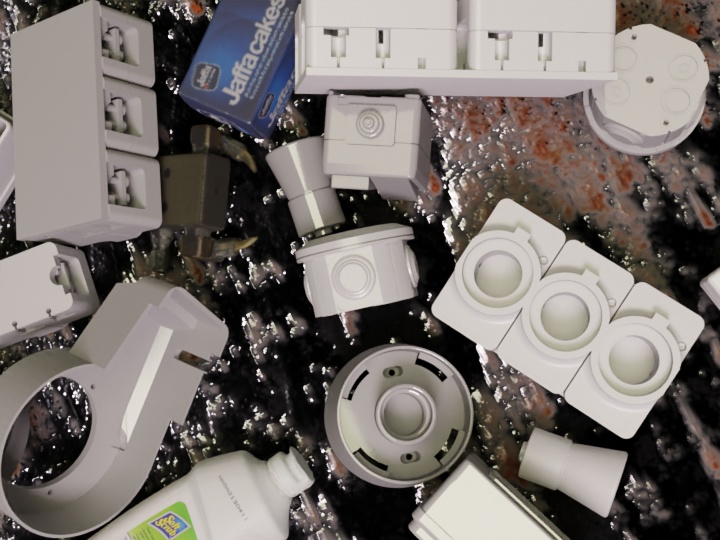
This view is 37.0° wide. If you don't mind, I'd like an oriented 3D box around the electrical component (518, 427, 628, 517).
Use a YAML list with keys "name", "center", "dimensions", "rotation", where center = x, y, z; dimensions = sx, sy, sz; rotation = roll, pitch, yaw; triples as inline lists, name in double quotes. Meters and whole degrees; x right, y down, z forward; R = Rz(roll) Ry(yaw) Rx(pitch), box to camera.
- name: "electrical component"
  center: [0.137, 0.129, 0.703]
  dimensions: [0.065, 0.044, 0.044]
  rotation: [19, 88, 15]

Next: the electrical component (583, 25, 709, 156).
- name: "electrical component"
  center: [0.189, -0.119, 0.711]
  dimensions: [0.080, 0.051, 0.080]
  rotation: [-1, 85, 9]

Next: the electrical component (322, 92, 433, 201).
- name: "electrical component"
  center: [0.012, -0.081, 0.714]
  dimensions: [0.062, 0.096, 0.061]
  rotation: [4, 89, 10]

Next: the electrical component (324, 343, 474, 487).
- name: "electrical component"
  center: [0.027, 0.098, 0.724]
  dimensions: [0.099, 0.064, 0.099]
  rotation: [1, 82, -4]

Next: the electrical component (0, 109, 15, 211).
- name: "electrical component"
  center: [-0.311, -0.082, 0.788]
  dimensions: [0.109, 0.056, 0.108]
  rotation: [32, 90, 11]

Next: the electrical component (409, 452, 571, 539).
- name: "electrical component"
  center: [0.090, 0.170, 0.672]
  dimensions: [0.109, 0.109, 0.056]
  rotation: [42, 90, 10]

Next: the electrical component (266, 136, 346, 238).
- name: "electrical component"
  center: [-0.035, -0.055, 0.748]
  dimensions: [0.044, 0.044, 0.065]
  rotation: [-19, 87, 7]

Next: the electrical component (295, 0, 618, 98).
- name: "electrical component"
  center: [0.055, -0.146, 0.680]
  dimensions: [0.186, 0.105, 0.060]
  rotation: [0, 94, -7]

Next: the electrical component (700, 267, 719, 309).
- name: "electrical component"
  center: [0.257, 0.017, 0.674]
  dimensions: [0.047, 0.077, 0.065]
  rotation: [-37, 80, 4]

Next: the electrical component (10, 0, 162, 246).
- name: "electrical component"
  center: [-0.190, -0.098, 0.754]
  dimensions: [0.089, 0.062, 0.150]
  rotation: [-10, 80, 35]

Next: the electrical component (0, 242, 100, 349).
- name: "electrical component"
  center: [-0.239, 0.020, 0.767]
  dimensions: [0.089, 0.056, 0.050]
  rotation: [-20, 82, 7]

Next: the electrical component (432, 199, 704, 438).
- name: "electrical component"
  center: [0.133, 0.031, 0.701]
  dimensions: [0.150, 0.062, 0.089]
  rotation: [33, 91, 11]

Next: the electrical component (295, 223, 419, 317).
- name: "electrical component"
  center: [0.000, 0.000, 0.718]
  dimensions: [0.080, 0.080, 0.051]
  rotation: [-12, 89, 8]
